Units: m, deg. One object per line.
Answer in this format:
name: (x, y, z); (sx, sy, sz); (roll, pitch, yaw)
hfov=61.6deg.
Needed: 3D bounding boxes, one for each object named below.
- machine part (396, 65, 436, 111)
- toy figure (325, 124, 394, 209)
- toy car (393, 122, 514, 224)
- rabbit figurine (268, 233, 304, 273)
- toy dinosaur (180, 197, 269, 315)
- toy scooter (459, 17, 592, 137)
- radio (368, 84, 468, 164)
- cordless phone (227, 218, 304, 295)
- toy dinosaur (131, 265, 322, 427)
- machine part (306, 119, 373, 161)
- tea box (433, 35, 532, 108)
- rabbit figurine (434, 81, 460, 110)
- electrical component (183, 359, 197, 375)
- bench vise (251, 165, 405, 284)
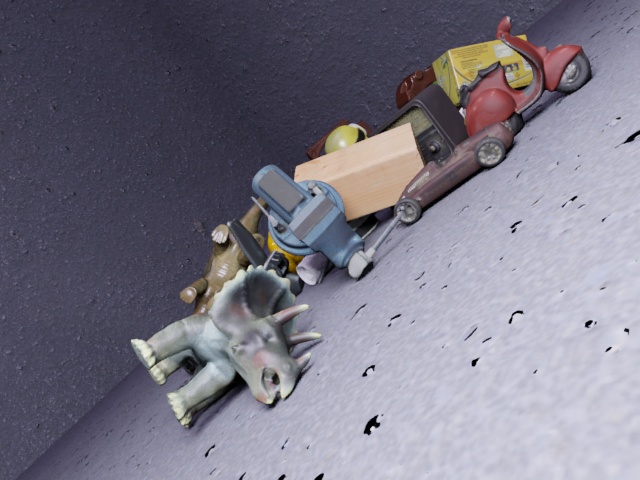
machine part: (0.263, -0.313, 1.229); (0.179, 0.179, 0.056); (-43, 10, -20)
toy figure: (0.089, -0.132, 0.966); (0.082, 0.180, 0.089); (-42, 7, 16)
toy car: (0.176, -0.093, 0.746); (0.202, 0.053, 0.089); (-36, 11, 32)
rabbit figurine: (-0.081, 0.035, 1.180); (0.162, 0.122, 0.173); (-40, 24, 34)
toy dinosaur: (-0.190, 0.030, 1.180); (0.471, 0.105, 0.198); (-57, 2, -16)
toy scooter: (0.261, -0.223, 0.745); (0.184, 0.135, 0.075); (-39, 7, 32)
radio: (0.166, -0.171, 0.995); (0.073, 0.131, 0.229); (-45, 7, -32)
cordless phone: (-0.116, 0.037, 0.998); (0.089, 0.184, 0.146); (-35, 6, 9)
toy dinosaur: (-0.125, 0.138, 0.696); (0.192, 0.131, 0.405); (-30, -3, -20)
machine part: (0.077, -0.195, 1.395); (0.201, 0.201, 0.087); (-40, 8, 4)
tea box: (0.308, -0.311, 1.002); (0.170, 0.098, 0.068); (-14, 0, -14)
rabbit figurine: (0.332, -0.328, 1.147); (0.159, 0.121, 0.170); (-27, 16, 40)
electrical component: (-0.211, 0.197, 1.042); (0.115, 0.058, 0.134); (-47, 9, -35)
bench vise: (0.008, -0.013, 0.789); (0.129, 0.224, 0.240); (-58, -25, -7)
